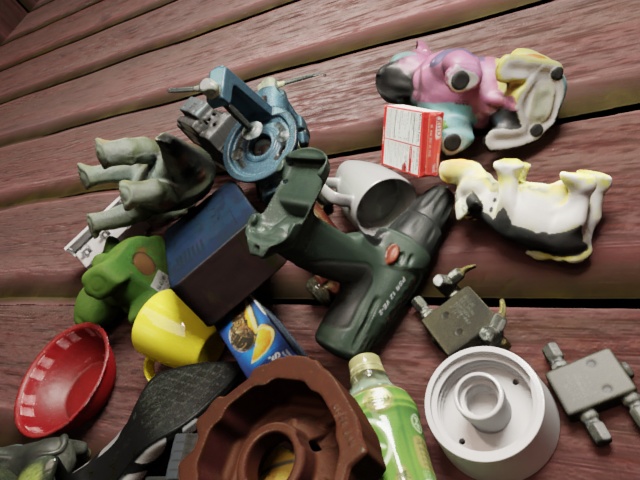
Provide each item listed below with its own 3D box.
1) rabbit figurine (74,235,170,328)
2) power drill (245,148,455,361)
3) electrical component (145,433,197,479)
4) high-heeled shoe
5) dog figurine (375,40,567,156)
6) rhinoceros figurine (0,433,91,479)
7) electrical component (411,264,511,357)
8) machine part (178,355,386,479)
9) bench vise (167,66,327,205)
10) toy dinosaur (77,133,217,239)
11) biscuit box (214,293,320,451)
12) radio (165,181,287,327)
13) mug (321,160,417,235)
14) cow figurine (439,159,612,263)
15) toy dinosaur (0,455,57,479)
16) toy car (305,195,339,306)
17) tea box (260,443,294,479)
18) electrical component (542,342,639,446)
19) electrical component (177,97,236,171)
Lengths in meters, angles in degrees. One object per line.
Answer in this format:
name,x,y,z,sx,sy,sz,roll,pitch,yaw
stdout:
rabbit figurine,-0.303,0.063,0.788,0.170,0.121,0.159,-33,38,28
power drill,0.036,-0.005,0.551,0.086,0.207,0.232,17,74,46
electrical component,-0.120,0.232,0.554,0.119,0.074,0.048,-14,50,27
high-heeled shoe,-0.188,0.240,0.614,0.249,0.145,0.086,-23,42,-23
dog figurine,0.177,-0.197,0.683,0.192,0.108,0.219,-7,30,-5
rhinoceros figurine,-0.378,0.284,0.655,0.190,0.112,0.073,-13,51,15
electrical component,0.141,0.073,0.530,0.078,0.045,0.102,-31,44,6
machine part,-0.033,0.187,0.443,0.179,0.056,0.179,-19,46,21
bench vise,-0.088,-0.171,0.759,0.129,0.240,0.223,-5,69,26
toy dinosaur,-0.220,-0.088,0.761,0.192,0.131,0.405,-20,10,-37
biscuit box,-0.046,0.138,0.588,0.059,0.062,0.203,-43,43,-4
radio,-0.129,0.005,0.699,0.131,0.073,0.230,-39,25,-3
mug,0.049,-0.058,0.665,0.109,0.080,0.107,-1,26,-21
cow figurine,0.200,-0.035,0.558,0.168,0.068,0.098,16,107,39
toy dinosaur,-0.281,0.334,0.492,0.198,0.105,0.471,-47,71,27
toy car,-0.001,-0.002,0.684,0.089,0.053,0.202,-38,44,5
tea box,-0.052,0.274,0.476,0.098,0.068,0.169,12,61,40
electrical component,0.229,0.120,0.450,0.063,0.021,0.094,-28,44,11
electrical component,-0.167,-0.168,0.869,0.115,0.134,0.058,28,74,42
